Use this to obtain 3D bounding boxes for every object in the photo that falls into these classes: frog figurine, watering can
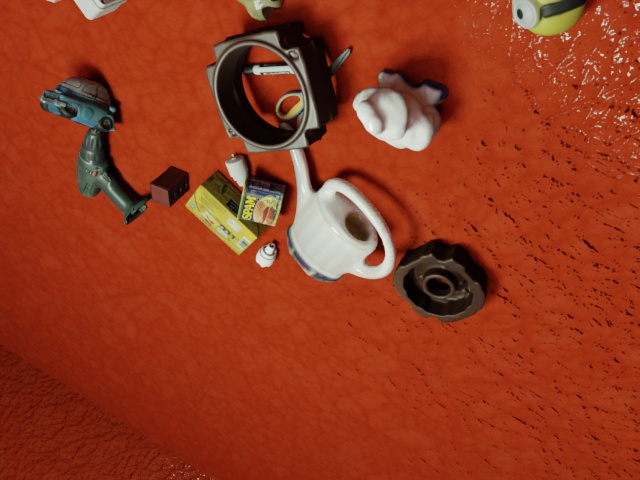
[{"bbox_3d":[0.111,-0.184,0.789,0.137,0.163,0.120,36,137,1],"label":"frog figurine"},{"bbox_3d":[0.003,-0.051,1.018,0.349,0.105,0.220,49,136,7],"label":"watering can"}]
